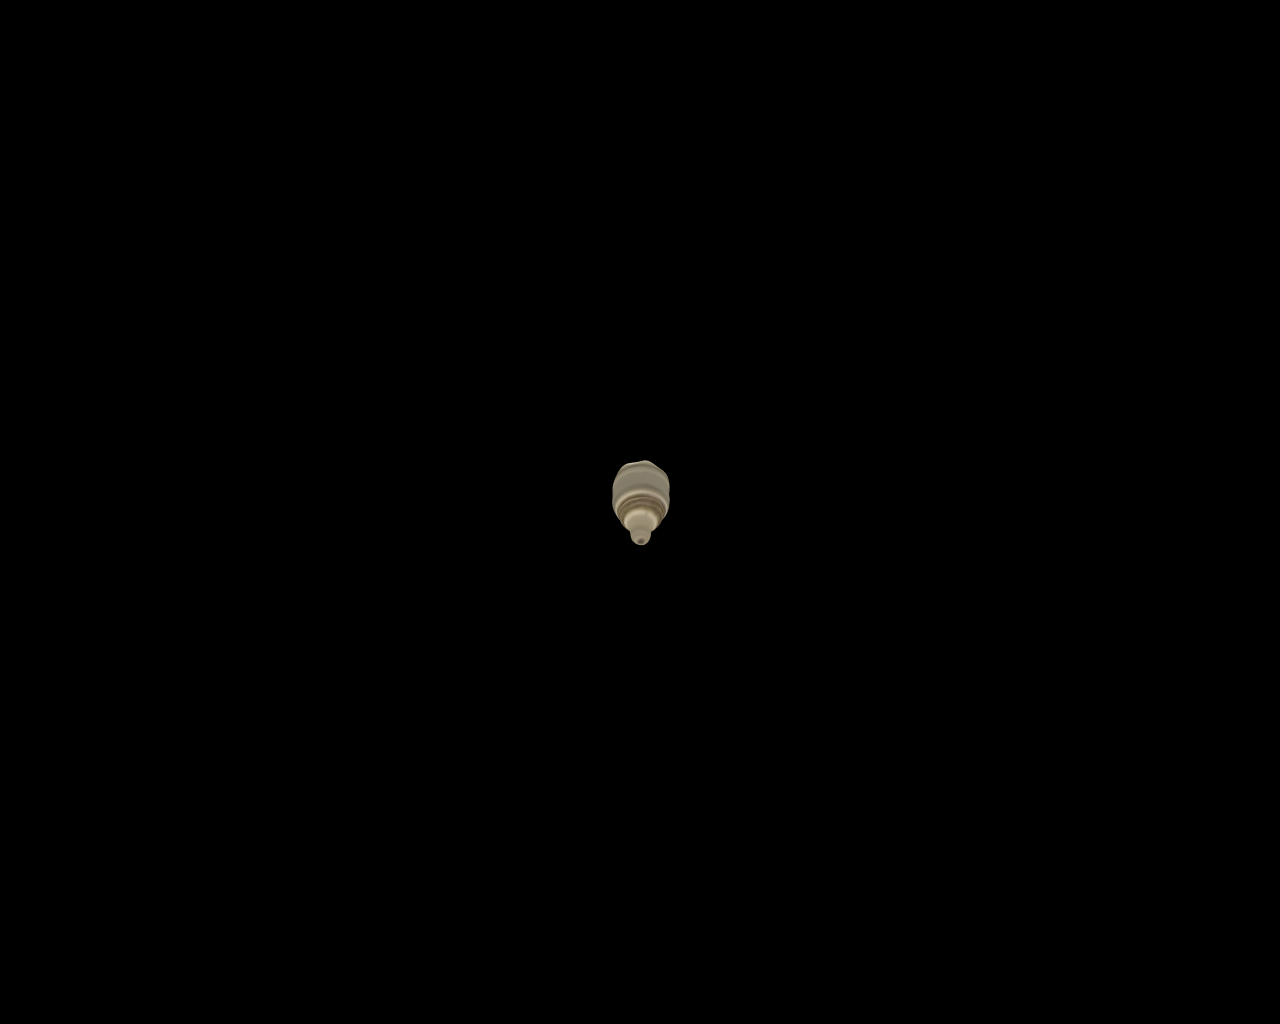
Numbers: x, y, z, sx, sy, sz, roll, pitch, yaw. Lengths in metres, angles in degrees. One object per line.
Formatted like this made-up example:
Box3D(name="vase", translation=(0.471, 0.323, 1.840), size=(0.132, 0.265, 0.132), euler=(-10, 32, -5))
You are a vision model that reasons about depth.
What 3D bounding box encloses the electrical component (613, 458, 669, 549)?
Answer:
Box3D(name="electrical component", translation=(0.001, -0.003, 0.650), size=(0.035, 0.035, 0.061), euler=(0, 41, 0))
